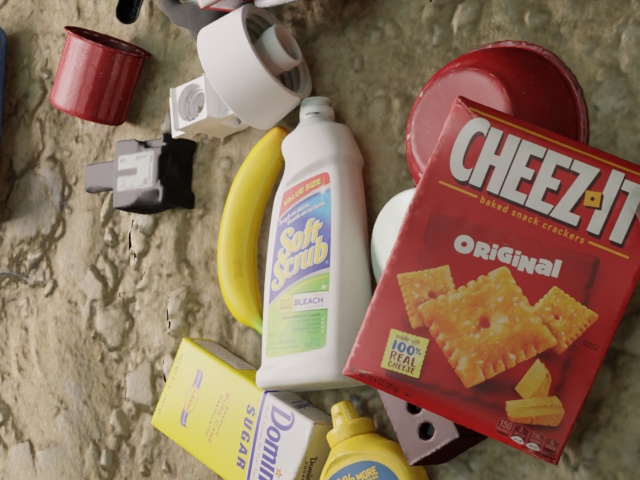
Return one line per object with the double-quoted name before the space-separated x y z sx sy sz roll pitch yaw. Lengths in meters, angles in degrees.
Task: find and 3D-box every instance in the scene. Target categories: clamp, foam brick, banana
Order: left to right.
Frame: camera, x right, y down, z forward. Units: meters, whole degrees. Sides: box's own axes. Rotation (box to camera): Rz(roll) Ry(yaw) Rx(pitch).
"clamp" -0.175 -0.308 1.100 0.120 0.039 0.171 -40 34 49
"banana" -0.062 -0.006 0.986 0.070 0.037 0.198 0 84 21
"foam brick" 0.087 0.129 0.830 0.053 0.051 0.078 -38 61 28

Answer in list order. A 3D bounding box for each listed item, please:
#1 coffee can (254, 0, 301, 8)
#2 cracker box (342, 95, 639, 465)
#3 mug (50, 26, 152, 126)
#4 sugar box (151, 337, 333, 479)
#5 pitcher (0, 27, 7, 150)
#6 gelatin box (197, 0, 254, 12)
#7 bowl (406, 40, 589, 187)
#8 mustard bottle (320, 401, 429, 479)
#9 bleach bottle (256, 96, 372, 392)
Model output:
"coffee can" -0.024 -0.282 0.916 0.103 0.102 0.140 0 112 39
"cracker box" 0.132 0.027 0.751 0.164 0.072 0.214 23 96 10
"mug" -0.235 -0.174 1.125 0.117 0.093 0.081 -128 55 -66
"sugar box" -0.070 0.165 0.956 0.176 0.048 0.093 27 99 40
"pitcher" -0.428 -0.141 1.245 0.149 0.145 0.243 2 80 7
"gelatin box" -0.092 -0.248 0.945 0.030 0.073 0.089 -22 89 25
"bowl" 0.123 -0.083 0.833 0.162 0.055 0.162 -7 78 39
"mustard bottle" 0.048 0.218 0.844 0.096 0.058 0.192 -35 62 31
"bleach bottle" -0.006 0.001 0.921 0.103 0.068 0.251 -12 74 36
